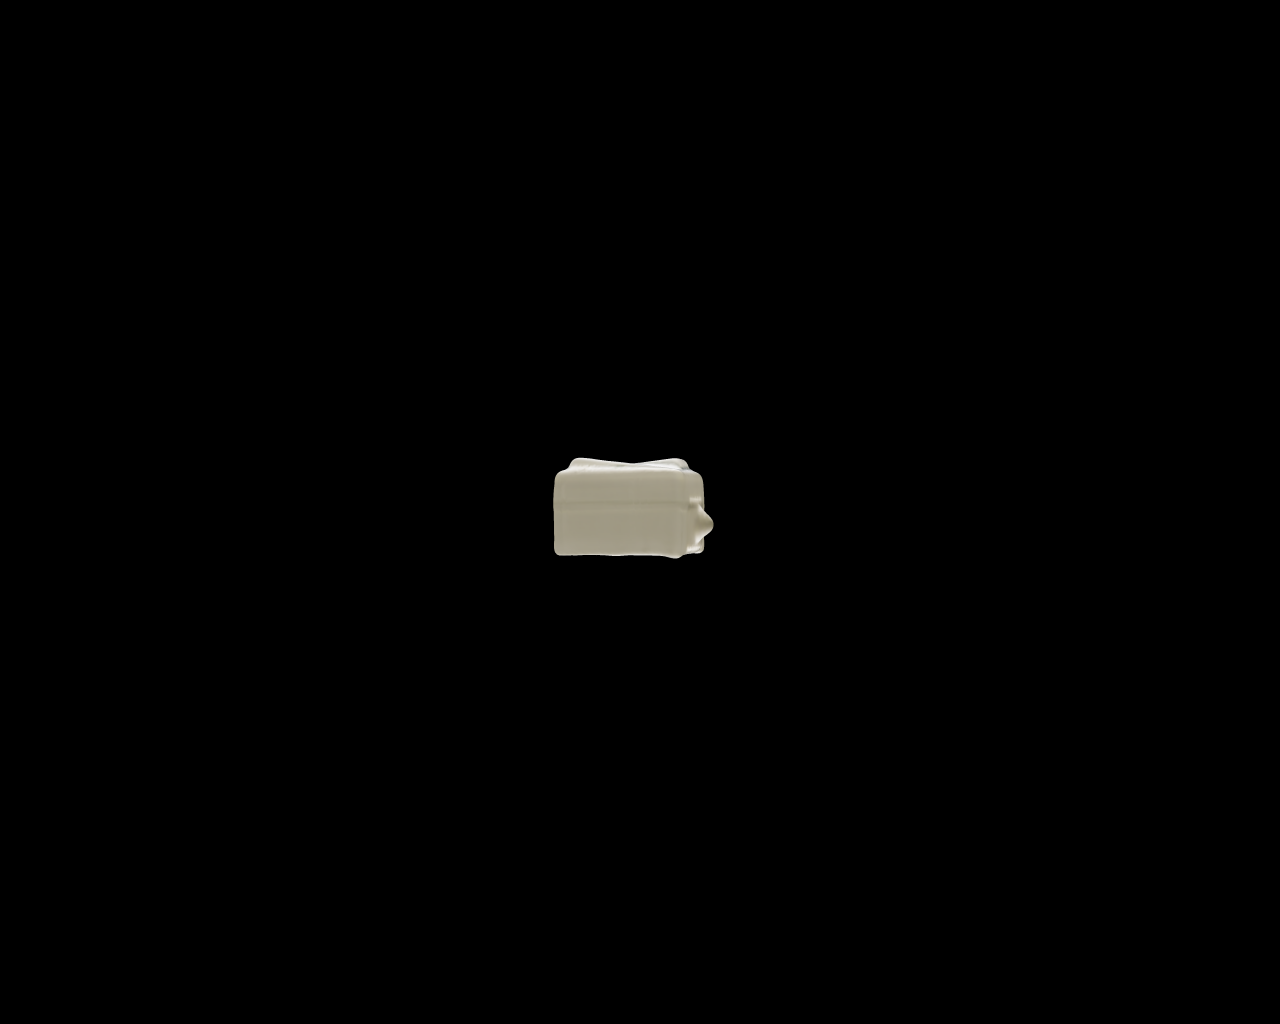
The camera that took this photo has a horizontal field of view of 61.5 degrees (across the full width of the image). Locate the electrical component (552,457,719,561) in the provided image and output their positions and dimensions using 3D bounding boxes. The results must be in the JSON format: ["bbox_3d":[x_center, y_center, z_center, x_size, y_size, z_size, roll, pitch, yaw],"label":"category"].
[{"bbox_3d":[0.001,-0.003,0.650,0.096,0.061,0.062,0,0,17],"label":"electrical component"}]
